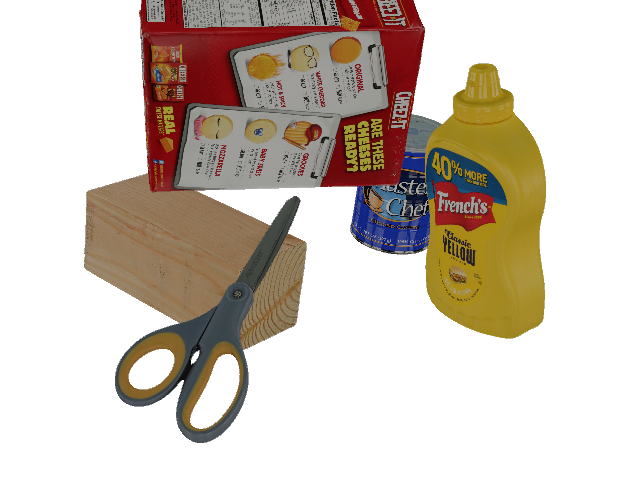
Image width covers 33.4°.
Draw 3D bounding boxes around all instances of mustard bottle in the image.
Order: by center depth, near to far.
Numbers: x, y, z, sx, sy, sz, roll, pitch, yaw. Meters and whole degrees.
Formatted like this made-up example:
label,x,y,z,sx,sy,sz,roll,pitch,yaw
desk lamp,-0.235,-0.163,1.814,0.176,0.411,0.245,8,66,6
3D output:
label,x,y,z,sx,sy,sz,roll,pitch,yaw
mustard bottle,0.115,-0.031,0.754,0.058,0.192,0.096,-21,32,-30

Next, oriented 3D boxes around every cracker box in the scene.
label,x,y,z,sx,sy,sz,roll,pitch,yaw
cracker box,-0.036,-0.121,0.865,0.213,0.072,0.164,-3,-43,-8

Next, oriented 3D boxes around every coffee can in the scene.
label,x,y,z,sx,sy,sz,roll,pitch,yaw
coffee can,0.095,-0.069,1.277,0.102,0.140,0.103,6,28,-4

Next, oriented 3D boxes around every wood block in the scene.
label,x,y,z,sx,sy,sz,roll,pitch,yaw
wood block,-0.123,0.016,1.015,0.206,0.090,0.090,25,30,33

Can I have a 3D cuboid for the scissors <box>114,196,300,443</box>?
label,x,y,z,sx,sy,sz,roll,pitch,yaw
scissors,-0.076,0.044,0.722,0.096,0.201,0.016,4,-38,8
